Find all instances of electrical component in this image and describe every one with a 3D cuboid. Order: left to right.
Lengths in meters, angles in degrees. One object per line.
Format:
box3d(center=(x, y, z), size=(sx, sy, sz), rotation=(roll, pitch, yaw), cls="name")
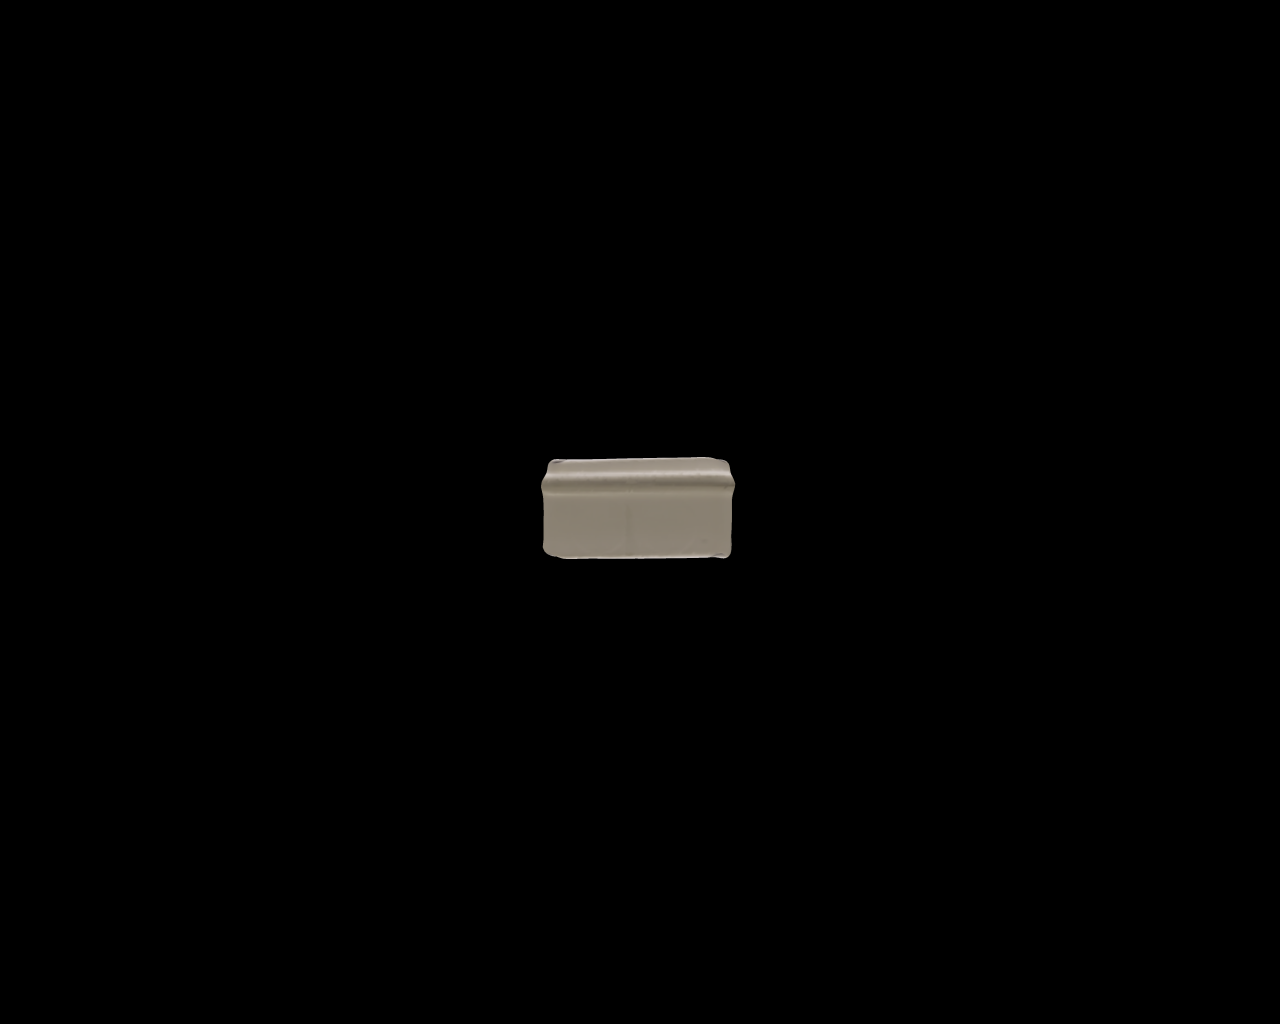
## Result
box3d(center=(0.001, -0.003, 0.650), size=(0.113, 0.057, 0.078), rotation=(0, 0, 4), cls="electrical component")
